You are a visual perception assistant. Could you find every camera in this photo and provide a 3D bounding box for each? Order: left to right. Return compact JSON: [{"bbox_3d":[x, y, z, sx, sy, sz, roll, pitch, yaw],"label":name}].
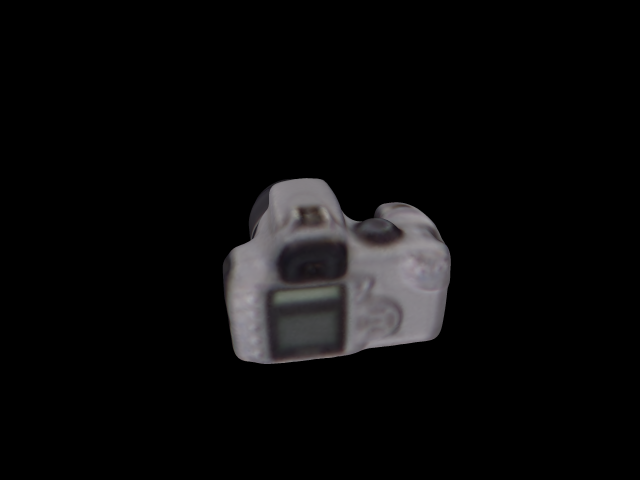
[{"bbox_3d":[0.004,0.001,0.400,0.143,0.101,0.136,-6,32,-9],"label":"camera"}]
